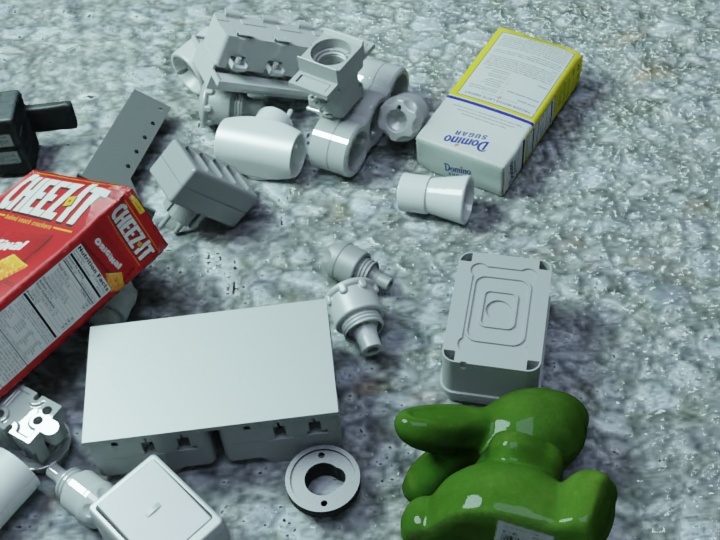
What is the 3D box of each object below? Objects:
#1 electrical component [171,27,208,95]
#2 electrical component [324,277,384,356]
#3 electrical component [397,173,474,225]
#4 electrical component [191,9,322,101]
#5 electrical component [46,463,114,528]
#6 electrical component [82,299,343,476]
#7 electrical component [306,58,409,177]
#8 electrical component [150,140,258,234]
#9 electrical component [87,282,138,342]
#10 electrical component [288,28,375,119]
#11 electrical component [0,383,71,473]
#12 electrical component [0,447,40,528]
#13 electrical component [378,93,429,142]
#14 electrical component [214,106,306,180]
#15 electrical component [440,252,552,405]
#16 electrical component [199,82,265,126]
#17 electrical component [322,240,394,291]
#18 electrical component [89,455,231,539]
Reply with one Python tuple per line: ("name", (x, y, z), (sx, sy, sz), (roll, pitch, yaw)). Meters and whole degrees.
("electrical component", (-0.158, -0.211, 1.093), (0.047, 0.055, 0.055), (-41, 58, -21))
("electrical component", (0.000, 0.040, 0.878), (0.048, 0.048, 0.062), (-17, 58, -9))
("electrical component", (0.066, -0.066, 0.963), (0.065, 0.044, 0.044), (9, 51, 18))
("electrical component", (-0.092, -0.208, 1.045), (0.121, 0.063, 0.078), (1, 43, -34))
("electrical component", (-0.209, 0.163, 0.798), (0.061, 0.035, 0.035), (28, 58, 27))
("electrical component", (-0.112, 0.093, 0.831), (0.186, 0.060, 0.105), (-7, 50, -1))
("electrical component", (-0.015, -0.152, 1.033), (0.074, 0.052, 0.138), (19, 55, 19))
("electrical component", (-0.150, -0.063, 0.962), (0.075, 0.083, 0.047), (-49, 53, 15))
("electrical component", (-0.212, 0.036, 0.903), (0.035, 0.035, 0.061), (9, 54, 12))
("electrical component", (-0.024, -0.176, 0.976), (0.042, 0.063, 0.081), (25, 58, 22))
("electrical component", (-0.249, 0.123, 0.820), (0.066, 0.055, 0.048), (23, 55, 21))
("electrical component", (-0.279, 0.174, 0.788), (0.043, 0.043, 0.081), (25, 56, 23))
("electrical component", (0.046, -0.147, 1.019), (0.043, 0.043, 0.062), (17, 24, 18))
("electrical component", (-0.088, -0.128, 1.024), (0.077, 0.044, 0.079), (12, 52, 14))
("electrical component", (0.109, 0.048, 0.853), (0.078, 0.057, 0.113), (7, 51, 10))
("electrical component", (-0.126, -0.162, 1.057), (0.062, 0.048, 0.048), (8, 51, 1))
("electrical component", (0.000, 0.000, 0.917), (0.061, 0.035, 0.035), (26, 57, 21))
("electrical component", (-0.135, 0.186, 0.755), (0.096, 0.061, 0.062), (36, 61, 29))
